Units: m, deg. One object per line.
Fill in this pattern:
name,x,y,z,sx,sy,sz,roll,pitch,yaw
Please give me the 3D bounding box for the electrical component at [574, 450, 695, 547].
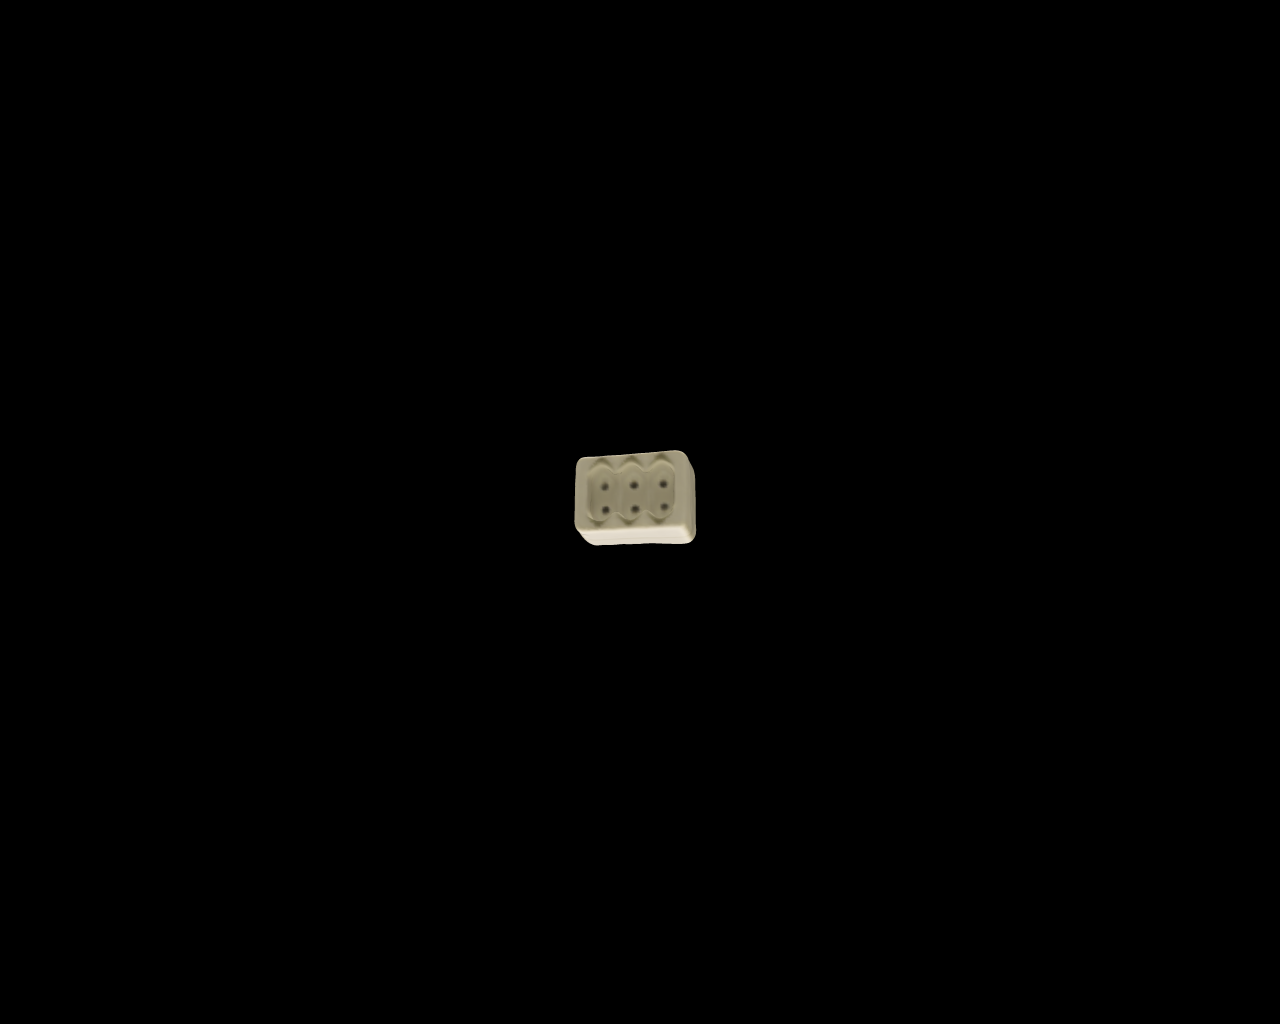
electrical component,0.001,-0.003,0.650,0.066,0.047,0.076,-3,-15,9
